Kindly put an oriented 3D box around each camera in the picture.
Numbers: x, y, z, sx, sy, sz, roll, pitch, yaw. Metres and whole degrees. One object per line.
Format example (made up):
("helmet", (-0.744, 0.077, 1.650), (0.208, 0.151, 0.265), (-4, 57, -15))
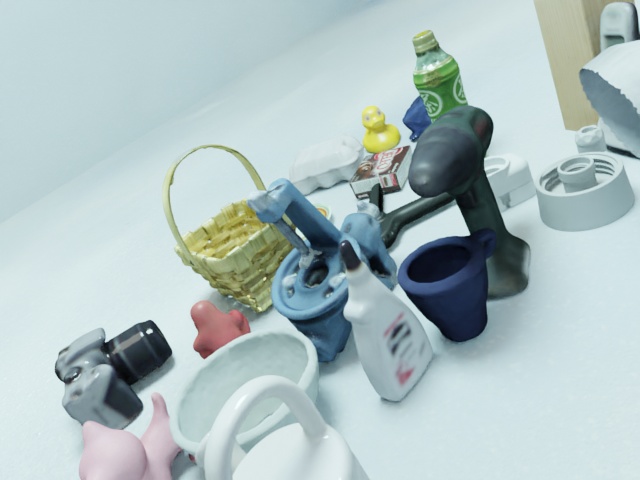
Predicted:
("camera", (-0.276, 0.168, 0.775), (0.137, 0.101, 0.142), (-33, 27, -11))

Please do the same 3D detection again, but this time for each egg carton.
("egg carton", (0.013, -0.148, 1.118), (0.150, 0.069, 0.107), (-16, 28, 22))

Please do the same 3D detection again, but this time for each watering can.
("watering can", (-0.023, 0.180, 0.407), (0.172, 0.194, 0.101), (-13, 29, 27))

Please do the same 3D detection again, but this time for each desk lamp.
("desk lamp", (0.380, -0.123, 0.559), (0.203, 0.214, 0.118), (-24, 26, 8))

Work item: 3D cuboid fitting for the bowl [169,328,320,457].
("bowl", (-0.067, 0.173, 0.598), (0.167, 0.075, 0.167), (-22, 26, 12))

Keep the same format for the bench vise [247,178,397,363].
("bench vise", (-0.004, 0.005, 0.681), (0.121, 0.220, 0.207), (-15, 29, 24))

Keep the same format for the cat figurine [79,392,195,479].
("cat figurine", (-0.189, 0.217, 0.585), (0.067, 0.118, 0.128), (-7, 32, 35))

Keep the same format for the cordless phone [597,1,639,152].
("cordless phone", (0.406, -0.200, 0.708), (0.094, 0.185, 0.147), (-32, 26, -9))

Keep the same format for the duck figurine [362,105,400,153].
("duck figurine", (0.112, -0.232, 1.158), (0.077, 0.086, 0.104), (-26, 26, 2))

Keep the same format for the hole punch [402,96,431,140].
("hole punch", (0.209, -0.260, 1.111), (0.100, 0.091, 0.109), (-10, 31, 31))

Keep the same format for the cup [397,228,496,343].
("cup", (0.147, 0.050, 0.599), (0.118, 0.095, 0.091), (-35, 27, -16))

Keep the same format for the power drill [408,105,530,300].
("power drill", (0.164, -0.042, 0.621), (0.075, 0.209, 0.230), (-12, 30, 28))

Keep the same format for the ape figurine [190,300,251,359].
("ape figurine", (-0.136, 0.116, 0.749), (0.078, 0.092, 0.076), (-31, 26, -7))

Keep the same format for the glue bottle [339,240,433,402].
("glue bottle", (0.055, 0.072, 0.555), (0.037, 0.173, 0.078), (2, 38, 45))
